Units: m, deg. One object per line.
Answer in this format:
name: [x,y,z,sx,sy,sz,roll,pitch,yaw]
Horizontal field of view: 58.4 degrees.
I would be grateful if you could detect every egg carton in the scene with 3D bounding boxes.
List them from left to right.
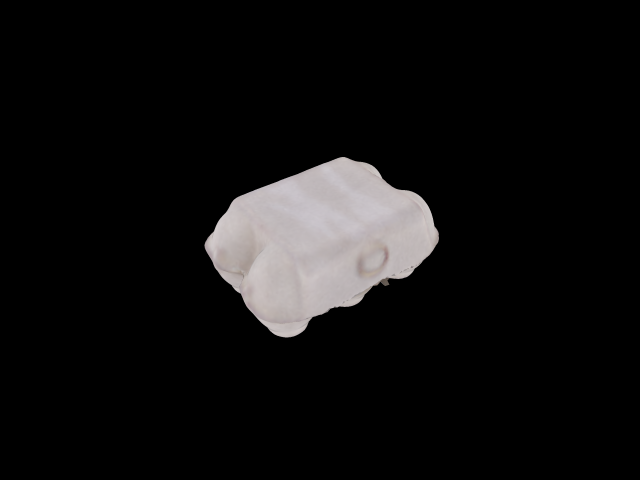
egg carton: [0.004,0.001,0.400,0.151,0.069,0.107,-25,45,-28]
